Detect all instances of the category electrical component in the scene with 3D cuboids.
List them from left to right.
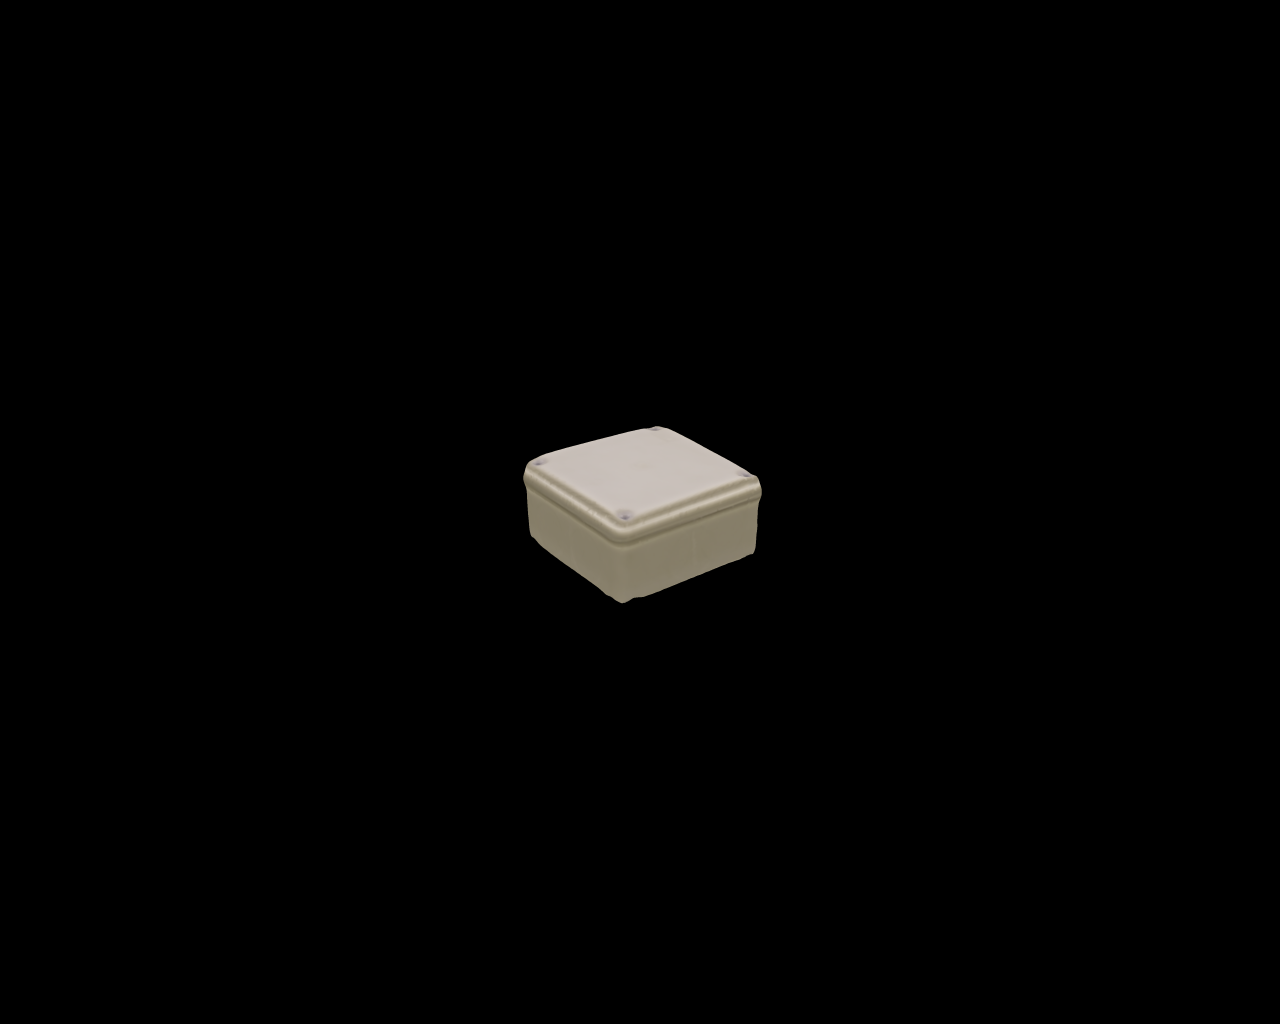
[{"bbox_3d":[0.001,-0.003,0.650,0.109,0.056,0.109,-18,32,-31],"label":"electrical component"}]
